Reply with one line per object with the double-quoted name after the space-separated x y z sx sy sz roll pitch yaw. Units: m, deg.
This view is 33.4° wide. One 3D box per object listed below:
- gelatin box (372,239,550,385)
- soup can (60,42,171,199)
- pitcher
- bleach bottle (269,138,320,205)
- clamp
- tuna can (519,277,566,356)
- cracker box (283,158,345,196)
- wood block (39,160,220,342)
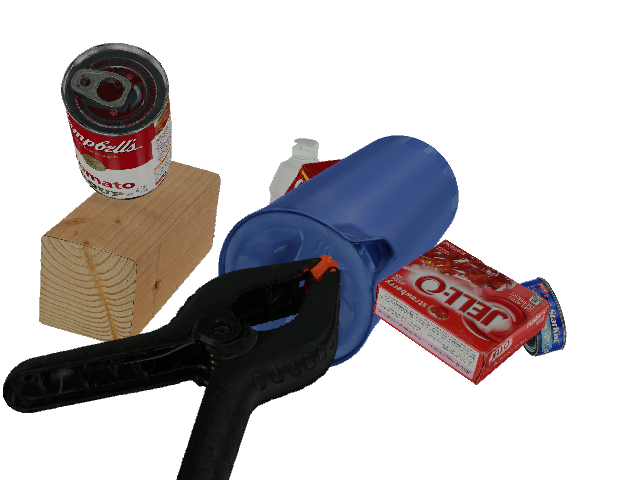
0.091 0.043 0.690 0.089 0.030 0.073 33 45 30 "gelatin box"
-0.136 -0.078 0.724 0.068 0.068 0.102 0 -22 -7 "soup can"
0.020 -0.001 0.903 0.149 0.145 0.242 23 30 17 "pitcher"
-0.020 -0.002 1.325 0.102 0.251 0.068 -7 22 -32 "bleach bottle"
-0.042 0.061 0.487 0.171 0.039 0.120 -28 51 -32 "clamp"
0.245 0.087 1.210 0.033 0.086 0.086 -15 2 -7 "tuna can"
0.007 0.006 1.125 0.163 0.072 0.214 -12 -34 -44 "cracker box"
-0.174 0.003 1.006 0.090 0.091 0.205 15 27 10 "wood block"
